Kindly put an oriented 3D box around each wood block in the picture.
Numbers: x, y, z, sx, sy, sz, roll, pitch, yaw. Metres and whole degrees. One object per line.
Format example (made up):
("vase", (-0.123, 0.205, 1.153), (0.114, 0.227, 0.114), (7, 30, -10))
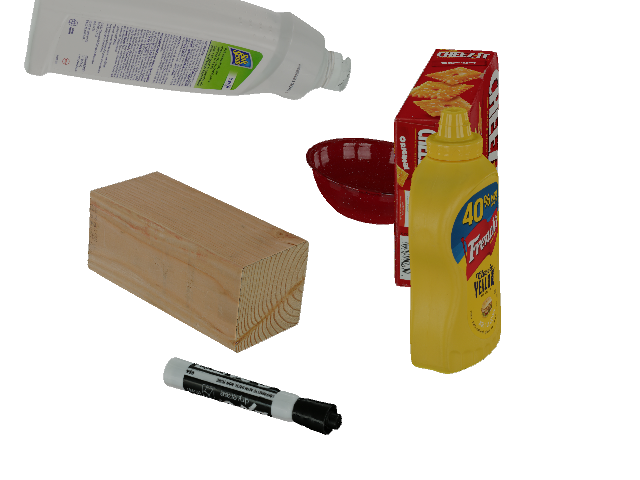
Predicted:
("wood block", (-0.121, 0.015, 1.019), (0.206, 0.090, 0.090), (25, 30, 33))

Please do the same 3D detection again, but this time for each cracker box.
("cracker box", (0.123, -0.074, 1.010), (0.072, 0.164, 0.213), (5, 27, 15))

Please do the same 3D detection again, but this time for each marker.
("marker", (-0.042, 0.096, 0.659), (0.121, 0.020, 0.020), (13, 5, 25))

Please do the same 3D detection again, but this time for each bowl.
("bowl", (0.060, -0.062, 1.205), (0.162, 0.055, 0.162), (7, 26, -4))

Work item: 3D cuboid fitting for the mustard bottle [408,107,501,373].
("mustard bottle", (0.101, -0.004, 0.797), (0.058, 0.192, 0.096), (11, 24, 34))

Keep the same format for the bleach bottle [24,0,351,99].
("bleach bottle", (-0.101, -0.154, 0.849), (0.250, 0.068, 0.103), (11, -31, -16))
